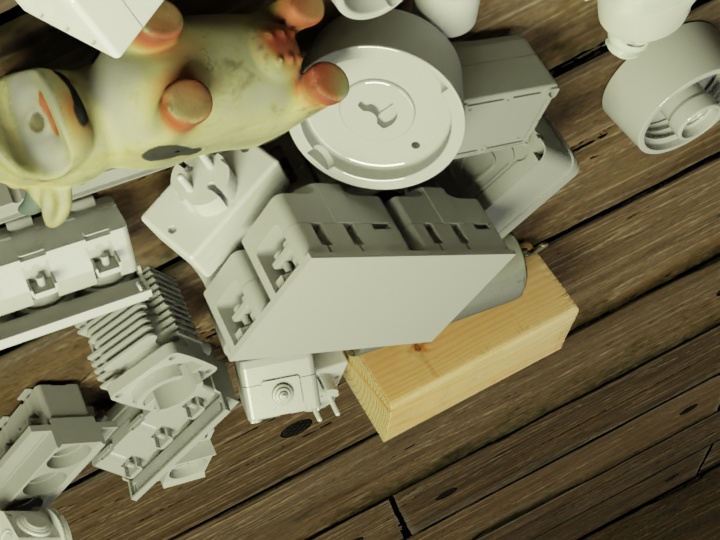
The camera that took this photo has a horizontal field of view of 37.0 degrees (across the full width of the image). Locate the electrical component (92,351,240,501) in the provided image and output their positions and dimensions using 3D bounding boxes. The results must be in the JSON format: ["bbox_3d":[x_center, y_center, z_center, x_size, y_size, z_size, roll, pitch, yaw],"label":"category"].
[{"bbox_3d":[-0.169,0.123,0.905,0.121,0.078,0.063,-44,132,17],"label":"electrical component"}]

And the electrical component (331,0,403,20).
[{"bbox_3d":[0.000,-0.170,0.585,0.055,0.047,0.055,-23,153,-12],"label":"electrical component"}]

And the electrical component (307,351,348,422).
[{"bbox_3d":[-0.044,0.105,0.998,0.066,0.076,0.047,-14,150,-26],"label":"electrical component"}]

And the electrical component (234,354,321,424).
[{"bbox_3d":[-0.072,0.088,0.913,0.062,0.061,0.096,-10,-172,-10],"label":"electrical component"}]

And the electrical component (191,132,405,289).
[{"bbox_3d":[-0.048,-0.040,0.752,0.150,0.061,0.089,-28,154,-2],"label":"electrical component"}]

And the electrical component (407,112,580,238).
[{"bbox_3d":[0.100,-0.074,0.818,0.113,0.078,0.057,-42,149,25],"label":"electrical component"}]

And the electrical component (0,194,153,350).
[{"bbox_3d":[-0.203,0.002,0.674,0.121,0.078,0.063,-20,130,-18],"label":"electrical component"}]

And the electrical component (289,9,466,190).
[{"bbox_3d":[0.013,-0.109,0.662,0.108,0.060,0.108,5,137,5],"label":"electrical component"}]

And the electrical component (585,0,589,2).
[{"bbox_3d":[0.090,-0.205,0.590,0.063,0.078,0.121,-15,160,24],"label":"electrical component"}]

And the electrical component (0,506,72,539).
[{"bbox_3d":[-0.268,0.228,0.851,0.080,0.080,0.051,-43,145,26],"label":"electrical component"}]

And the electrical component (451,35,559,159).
[{"bbox_3d":[0.074,-0.118,0.732,0.096,0.061,0.061,-14,150,-27],"label":"electrical component"}]

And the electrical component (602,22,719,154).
[{"bbox_3d":[0.260,-0.140,0.874,0.108,0.060,0.108,-23,153,-12],"label":"electrical component"}]

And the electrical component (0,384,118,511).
[{"bbox_3d":[-0.265,0.149,0.876,0.079,0.063,0.121,5,138,-48],"label":"electrical component"}]

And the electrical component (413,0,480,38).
[{"bbox_3d":[0.054,-0.174,0.639,0.040,0.040,0.078,-21,153,-15],"label":"electrical component"}]

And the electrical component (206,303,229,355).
[{"bbox_3d":[-0.092,0.036,0.861,0.055,0.047,0.055,-23,153,-12],"label":"electrical component"}]

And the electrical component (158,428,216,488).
[{"bbox_3d":[-0.167,0.157,0.986,0.042,0.063,0.081,-9,148,-31],"label":"electrical component"}]

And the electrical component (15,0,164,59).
[{"bbox_3d":[-0.121,-0.150,0.494,0.076,0.066,0.047,-56,156,-11],"label":"electrical component"}]

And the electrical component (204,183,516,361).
[{"bbox_3d":[0.000,0.000,0.729,0.186,0.060,0.105,-2,143,-43],"label":"electrical component"}]

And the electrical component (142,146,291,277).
[{"bbox_3d":[-0.094,-0.050,0.670,0.083,0.047,0.075,-49,161,-8],"label":"electrical component"}]
